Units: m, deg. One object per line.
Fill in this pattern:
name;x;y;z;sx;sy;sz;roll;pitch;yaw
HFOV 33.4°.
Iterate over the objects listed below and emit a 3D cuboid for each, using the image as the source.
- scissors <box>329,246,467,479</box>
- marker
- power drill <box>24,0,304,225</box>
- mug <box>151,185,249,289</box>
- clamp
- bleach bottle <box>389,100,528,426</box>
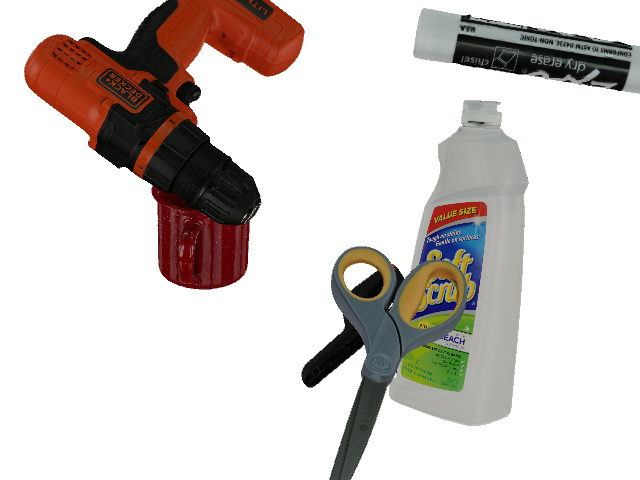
scissors;0.021;0.064;0.637;0.096;0.016;0.201;28;44;19
marker;0.096;-0.068;0.399;0.121;0.020;0.020;11;1;6
power drill;-0.087;-0.112;0.762;0.187;0.184;0.057;-52;-1;-43
mug;-0.106;-0.004;0.948;0.093;0.081;0.117;5;27;2
clamp;0.065;0.095;1.093;0.120;0.171;0.039;16;-39;17
bleach bottle;0.113;0.014;0.854;0.067;0.251;0.103;-7;14;-44
